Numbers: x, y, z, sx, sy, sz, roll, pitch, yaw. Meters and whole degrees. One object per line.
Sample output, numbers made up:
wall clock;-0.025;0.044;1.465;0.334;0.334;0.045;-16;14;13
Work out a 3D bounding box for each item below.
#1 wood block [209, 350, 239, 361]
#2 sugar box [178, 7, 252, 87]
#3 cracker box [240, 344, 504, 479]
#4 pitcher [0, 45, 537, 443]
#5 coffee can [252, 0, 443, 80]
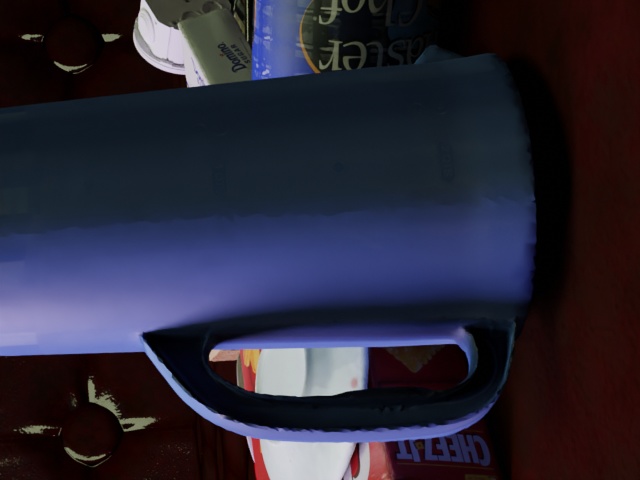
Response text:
wood block;-0.066;0.010;1.042;0.091;0.090;0.206;129;137;-74
sugar box;-0.065;-0.079;0.803;0.176;0.048;0.093;96;151;-58
cracker box;0.014;0.088;0.615;0.164;0.072;0.214;119;151;-42
pitcher;-0.033;-0.001;0.470;0.149;0.242;0.145;-106;13;-69
coffee can;0.015;-0.126;0.562;0.103;0.102;0.140;-115;25;-63
